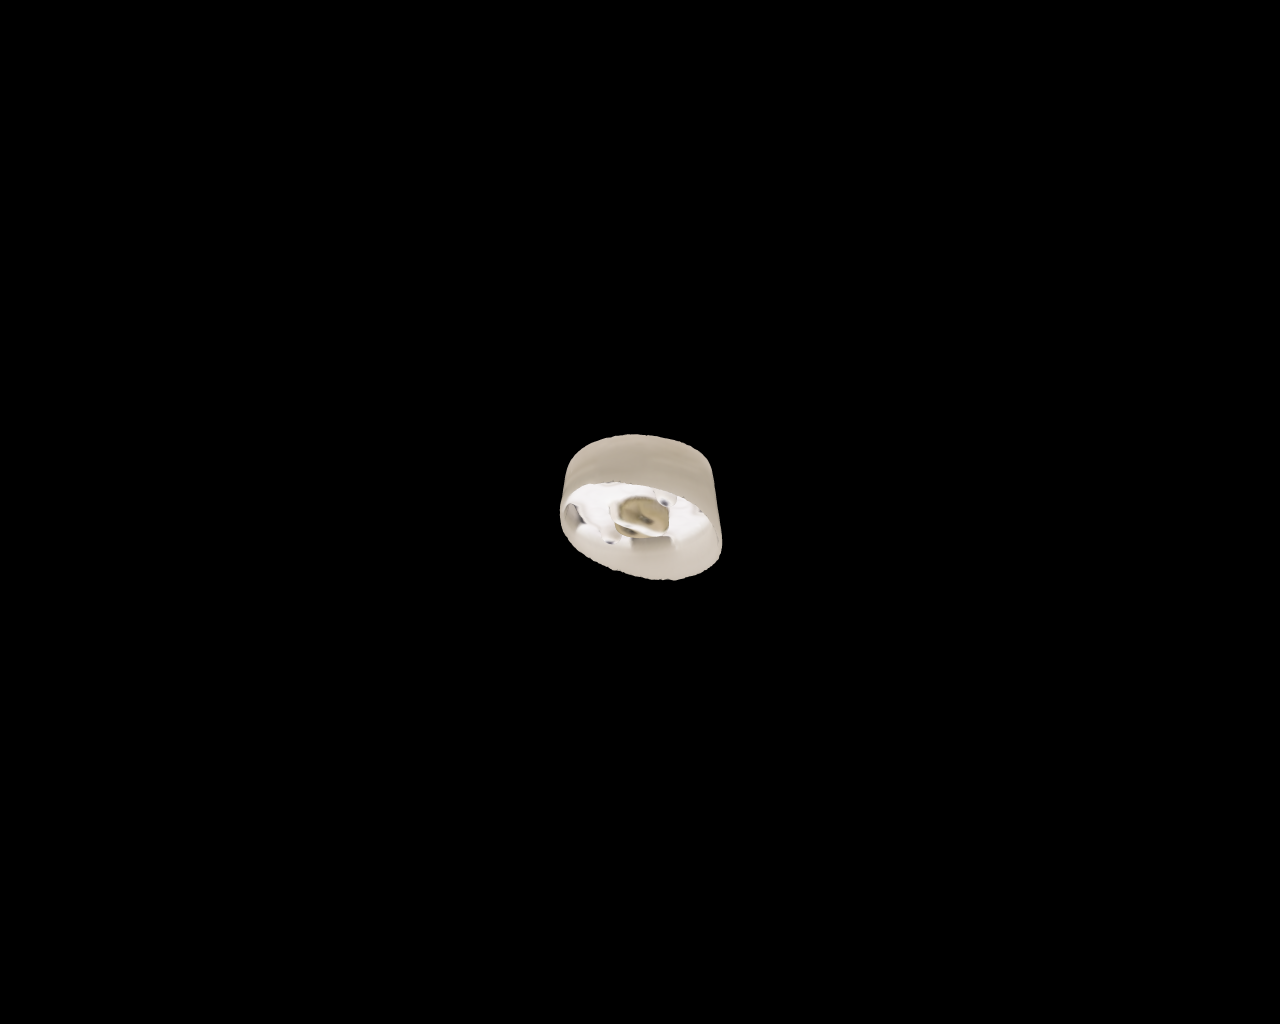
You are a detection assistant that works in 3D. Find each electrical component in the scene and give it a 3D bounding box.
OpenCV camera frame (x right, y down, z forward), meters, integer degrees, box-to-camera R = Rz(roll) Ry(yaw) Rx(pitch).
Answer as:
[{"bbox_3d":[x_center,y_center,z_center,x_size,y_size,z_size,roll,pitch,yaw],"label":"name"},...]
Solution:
[{"bbox_3d":[0.001,-0.003,0.650,0.099,0.064,0.099,0,-29,0],"label":"electrical component"}]
